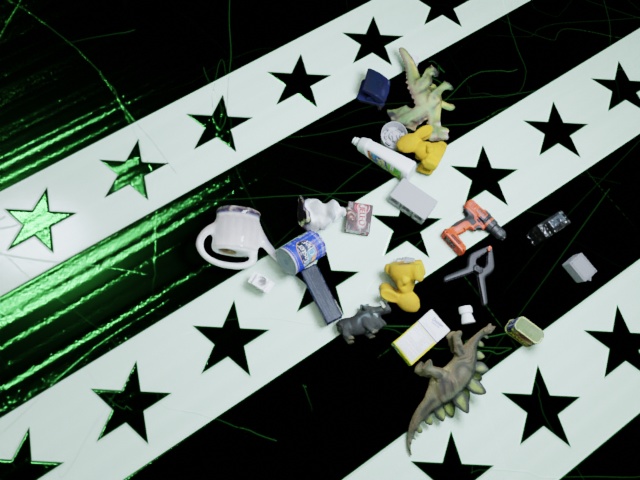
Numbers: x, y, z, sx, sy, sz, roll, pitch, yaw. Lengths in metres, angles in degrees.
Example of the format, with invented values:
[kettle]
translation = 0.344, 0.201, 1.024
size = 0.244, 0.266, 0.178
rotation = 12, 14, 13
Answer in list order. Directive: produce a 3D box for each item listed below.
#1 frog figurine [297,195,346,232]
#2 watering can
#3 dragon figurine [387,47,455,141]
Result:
[frog figurine]
translation = 0.005, -0.091, 1.809
size = 0.160, 0.120, 0.140
rotation = -1, 32, -26
[watering can]
translation = -0.246, -0.004, 1.775
size = 0.347, 0.102, 0.228
rotation = 7, 69, -13
[dragon figurine]
translation = 0.366, -0.540, 1.984
size = 0.243, 0.120, 0.414
rotation = -39, 74, -6
